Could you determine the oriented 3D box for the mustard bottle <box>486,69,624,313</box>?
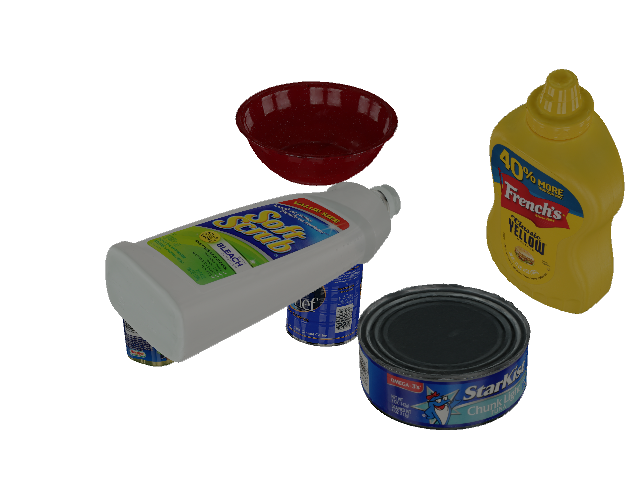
[{"bbox_3d":[0.156,-0.037,0.712,0.058,0.191,0.096,-35,55,-20],"label":"mustard bottle"}]

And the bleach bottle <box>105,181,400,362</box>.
[{"bbox_3d":[-0.038,0.005,0.848,0.250,0.068,0.103,-26,49,-36],"label":"bleach bottle"}]

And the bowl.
[{"bbox_3d":[-0.005,-0.101,1.075,0.162,0.055,0.162,1,34,-1],"label":"bowl"}]

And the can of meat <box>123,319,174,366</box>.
[{"bbox_3d":[-0.151,0.062,1.036,0.057,0.084,0.102,9,27,21],"label":"can of meat"}]

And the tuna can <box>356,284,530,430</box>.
[{"bbox_3d":[0.061,0.058,0.537,0.086,0.034,0.086,-3,28,1],"label":"tuna can"}]

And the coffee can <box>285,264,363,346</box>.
[{"bbox_3d":[0.006,0.059,1.459,0.103,0.140,0.103,3,24,-1],"label":"coffee can"}]
